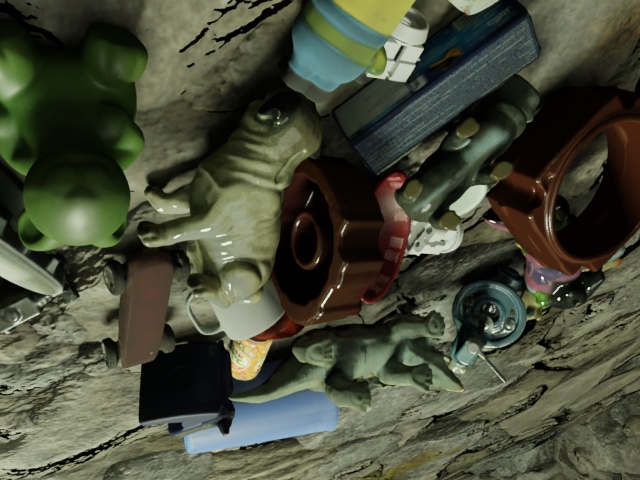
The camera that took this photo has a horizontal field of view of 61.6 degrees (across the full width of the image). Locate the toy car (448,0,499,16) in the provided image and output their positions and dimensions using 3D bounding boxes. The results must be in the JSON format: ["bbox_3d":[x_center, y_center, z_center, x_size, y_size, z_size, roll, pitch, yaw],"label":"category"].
[{"bbox_3d":[0.180,-0.273,0.432,0.202,0.056,0.073,-39,141,18],"label":"toy car"}]

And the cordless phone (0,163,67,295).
[{"bbox_3d":[-0.272,0.032,0.444,0.089,0.184,0.146,-29,143,-2],"label":"cordless phone"}]

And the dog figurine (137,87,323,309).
[{"bbox_3d":[-0.055,-0.035,0.525,0.190,0.121,0.172,-32,133,9],"label":"dog figurine"}]

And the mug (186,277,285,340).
[{"bbox_3d":[-0.109,0.057,0.639,0.110,0.081,0.107,-25,108,2],"label":"mug"}]

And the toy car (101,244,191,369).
[{"bbox_3d":[-0.214,0.083,0.646,0.089,0.053,0.202,-15,142,-36],"label":"toy car"}]

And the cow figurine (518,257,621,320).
[{"bbox_3d":[0.427,0.078,0.972,0.127,0.085,0.194,-1,139,-37],"label":"cow figurine"}]

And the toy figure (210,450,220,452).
[{"bbox_3d":[-0.177,0.346,0.984,0.154,0.064,0.058,-53,179,32],"label":"toy figure"}]

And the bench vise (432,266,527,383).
[{"bbox_3d":[0.262,0.155,0.908,0.223,0.129,0.240,-54,168,23],"label":"bench vise"}]

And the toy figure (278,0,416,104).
[{"bbox_3d":[0.035,-0.189,0.426,0.082,0.089,0.180,8,130,-43],"label":"toy figure"}]

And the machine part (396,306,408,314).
[{"bbox_3d":[0.107,0.172,0.948,0.139,0.039,0.084,-41,132,23],"label":"machine part"}]

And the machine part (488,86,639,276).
[{"bbox_3d":[0.326,-0.071,0.667,0.201,0.087,0.200,-48,123,-1],"label":"machine part"}]

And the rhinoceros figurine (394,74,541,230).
[{"bbox_3d":[0.163,-0.094,0.585,0.190,0.073,0.112,-50,-178,10],"label":"rhinoceros figurine"}]

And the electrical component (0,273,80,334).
[{"bbox_3d":[-0.304,0.065,0.567,0.102,0.078,0.045,-29,119,-4],"label":"electrical component"}]

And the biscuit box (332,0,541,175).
[{"bbox_3d":[0.114,-0.155,0.536,0.203,0.059,0.062,-34,140,13],"label":"biscuit box"}]

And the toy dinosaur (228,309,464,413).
[{"bbox_3d":[0.041,0.171,0.777,0.405,0.131,0.192,2,168,-25],"label":"toy dinosaur"}]

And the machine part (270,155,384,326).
[{"bbox_3d":[-0.001,-0.002,0.570,0.056,0.179,0.179,-2,138,-32],"label":"machine part"}]

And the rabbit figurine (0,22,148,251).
[{"bbox_3d":[-0.189,-0.057,0.393,0.121,0.170,0.159,-1,136,-27],"label":"rabbit figurine"}]

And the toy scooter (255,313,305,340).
[{"bbox_3d":[-0.012,0.078,0.738,0.184,0.075,0.135,-41,142,13],"label":"toy scooter"}]

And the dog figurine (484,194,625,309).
[{"bbox_3d":[0.341,0.017,0.828,0.219,0.109,0.191,8,120,-30],"label":"dog figurine"}]

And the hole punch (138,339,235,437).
[{"bbox_3d":[-0.187,0.203,0.750,0.116,0.142,0.092,-22,140,16],"label":"hole punch"}]
